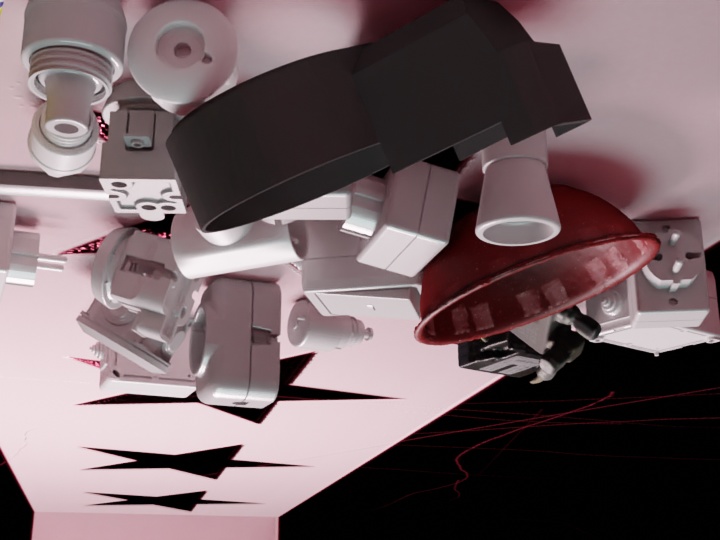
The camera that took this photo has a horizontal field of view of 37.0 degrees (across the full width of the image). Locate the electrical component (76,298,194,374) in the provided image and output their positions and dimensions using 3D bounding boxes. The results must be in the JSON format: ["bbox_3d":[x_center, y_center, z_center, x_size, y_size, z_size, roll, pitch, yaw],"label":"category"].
[{"bbox_3d":[-0.172,0.041,0.823,0.080,0.051,0.080,30,170,6],"label":"electrical component"}]

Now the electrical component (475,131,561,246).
[{"bbox_3d":[0.082,-0.050,0.568,0.044,0.065,0.044,0,162,0],"label":"electrical component"}]

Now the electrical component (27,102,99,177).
[{"bbox_3d":[-0.150,-0.073,0.549,0.035,0.035,0.061,7,158,-19],"label":"electrical component"}]

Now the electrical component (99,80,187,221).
[{"bbox_3d":[-0.108,-0.063,0.545,0.048,0.055,0.066,1,161,-2],"label":"electrical component"}]

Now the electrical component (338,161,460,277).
[{"bbox_3d":[0.010,-0.036,0.641,0.077,0.047,0.065,16,158,-11],"label":"electrical component"}]

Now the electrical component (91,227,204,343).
[{"bbox_3d":[-0.144,0.004,0.725,0.057,0.078,0.058,16,166,13],"label":"electrical component"}]

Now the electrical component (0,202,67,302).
[{"bbox_3d":[-0.236,-0.009,0.720,0.076,0.047,0.083,8,160,-20],"label":"electrical component"}]

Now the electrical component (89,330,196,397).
[{"bbox_3d":[-0.192,0.076,0.950,0.096,0.061,0.061,7,160,-21],"label":"electrical component"}]

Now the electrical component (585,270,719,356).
[{"bbox_3d":[0.210,0.021,0.789,0.096,0.061,0.062,13,157,-35],"label":"electrical component"}]

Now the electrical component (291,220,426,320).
[{"bbox_3d":[0.000,0.000,0.725,0.096,0.061,0.061,-4,161,11],"label":"electrical component"}]

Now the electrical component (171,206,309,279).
[{"bbox_3d":[-0.081,-0.030,0.665,0.077,0.043,0.079,-9,151,14],"label":"electrical component"}]

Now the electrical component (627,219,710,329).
[{"bbox_3d":[0.204,-0.003,0.709,0.047,0.065,0.076,-2,161,6],"label":"electrical component"}]

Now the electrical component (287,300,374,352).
[{"bbox_3d":[-0.025,0.049,0.904,0.078,0.040,0.040,11,159,-30],"label":"electrical component"}]

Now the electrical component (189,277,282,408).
[{"bbox_3d":[-0.098,0.057,0.839,0.059,0.095,0.054,7,161,-21],"label":"electrical component"}]

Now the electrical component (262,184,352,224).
[{"bbox_3d":[-0.046,-0.049,0.599,0.083,0.047,0.075,0,161,0],"label":"electrical component"}]

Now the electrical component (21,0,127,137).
[{"bbox_3d":[-0.123,-0.088,0.459,0.043,0.062,0.043,0,162,0],"label":"electrical component"}]

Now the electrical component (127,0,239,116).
[{"bbox_3d":[-0.076,-0.090,0.487,0.048,0.048,0.062,0,169,1],"label":"electrical component"}]
